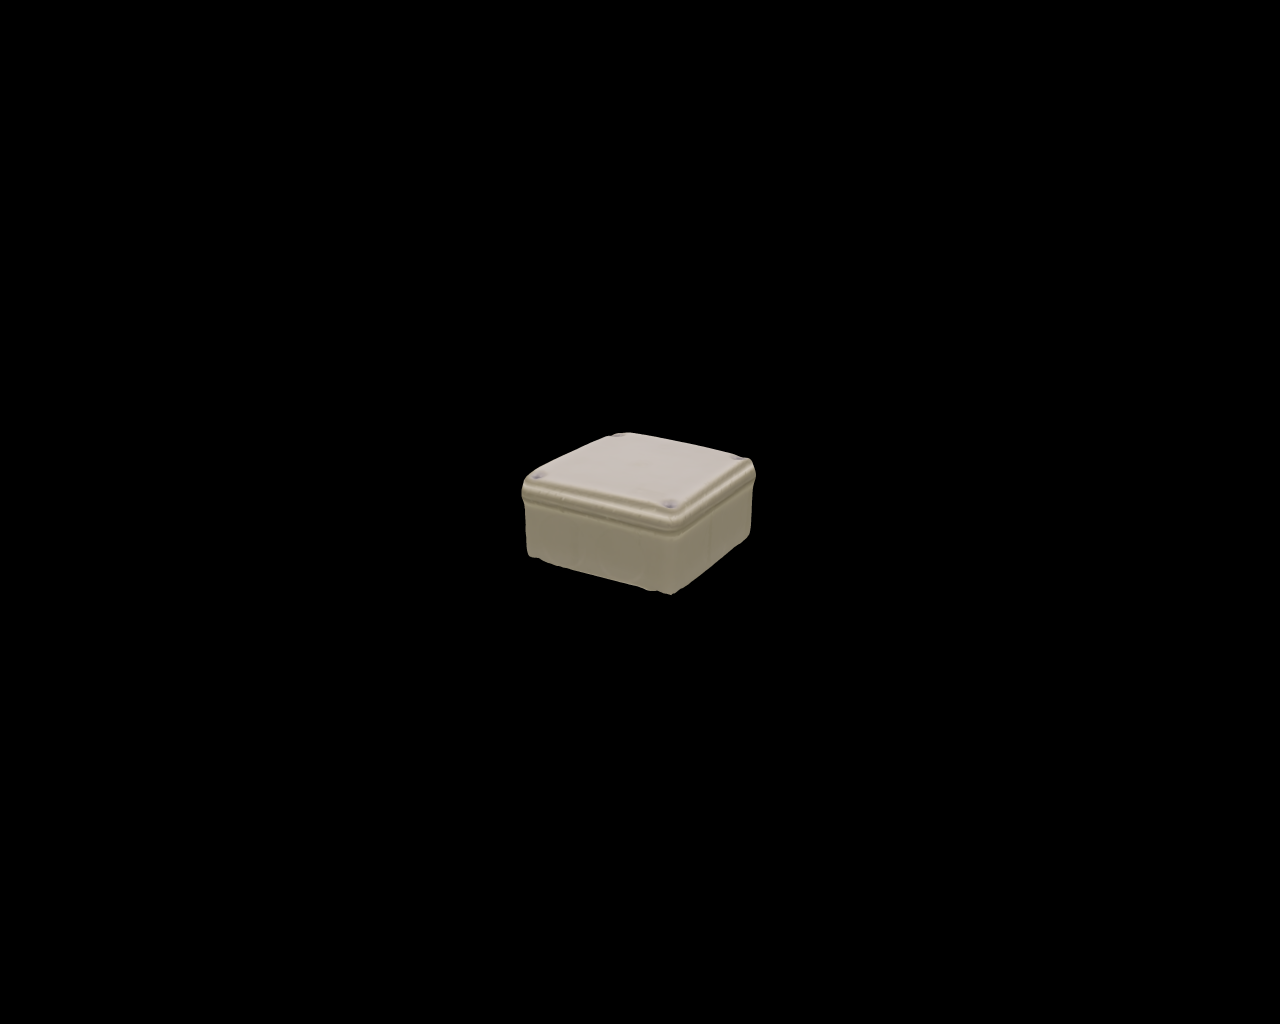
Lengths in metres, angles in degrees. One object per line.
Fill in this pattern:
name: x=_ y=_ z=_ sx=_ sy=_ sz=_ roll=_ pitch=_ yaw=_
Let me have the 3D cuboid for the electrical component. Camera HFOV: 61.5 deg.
electrical component: x=0.001 y=-0.003 z=0.650 sx=0.109 sy=0.056 sz=0.109 roll=13 pitch=26 yaw=29
